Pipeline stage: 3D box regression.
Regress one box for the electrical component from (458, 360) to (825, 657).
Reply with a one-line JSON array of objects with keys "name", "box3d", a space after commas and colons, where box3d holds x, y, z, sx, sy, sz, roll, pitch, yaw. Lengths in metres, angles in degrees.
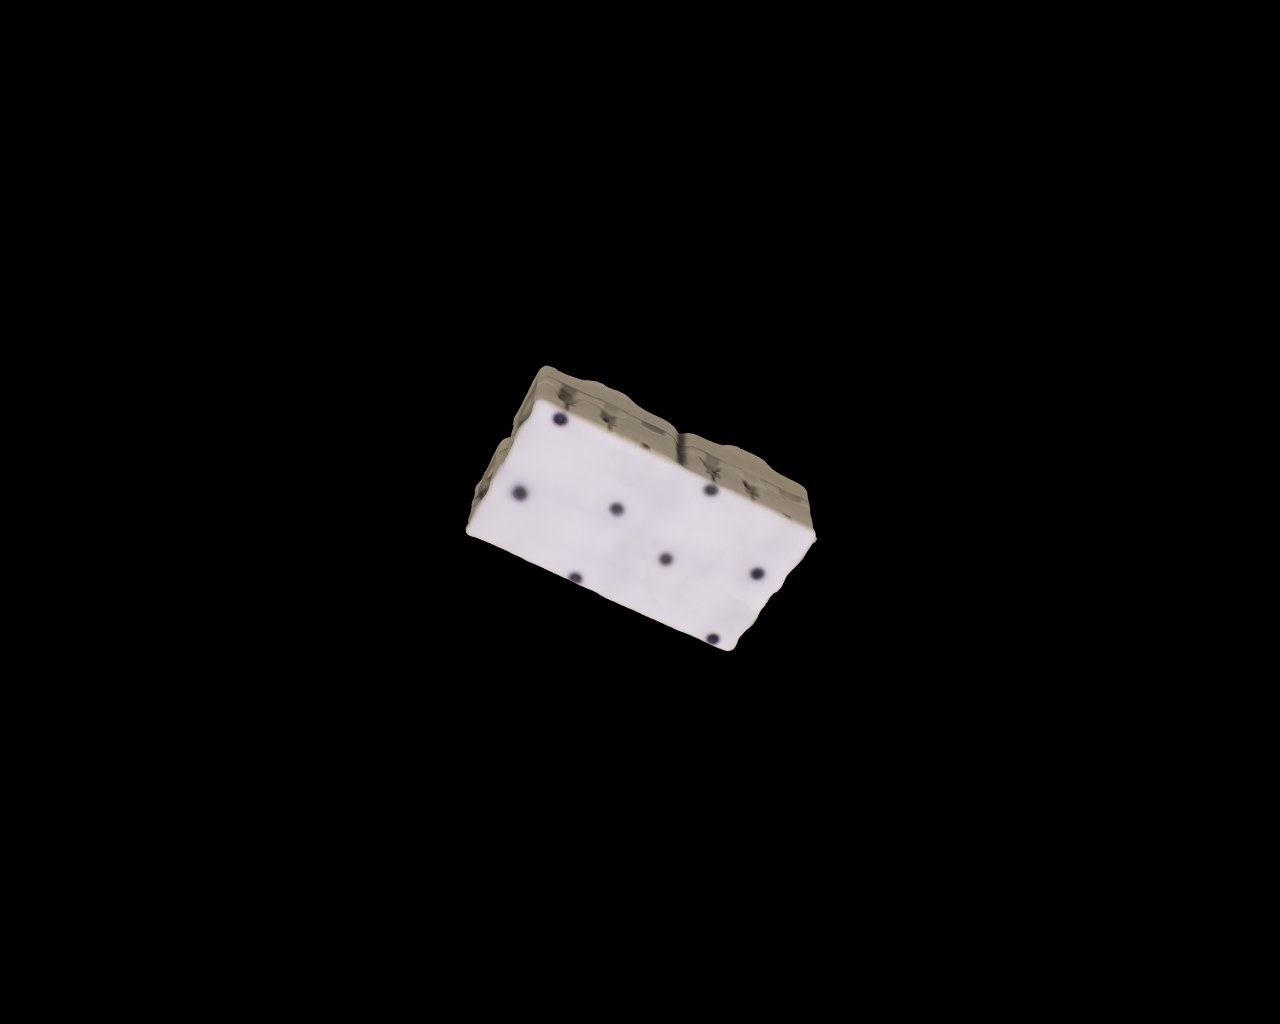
[{"name": "electrical component", "box3d": [0.001, -0.003, 0.650, 0.186, 0.105, 0.060, 25, 27, -14]}]
